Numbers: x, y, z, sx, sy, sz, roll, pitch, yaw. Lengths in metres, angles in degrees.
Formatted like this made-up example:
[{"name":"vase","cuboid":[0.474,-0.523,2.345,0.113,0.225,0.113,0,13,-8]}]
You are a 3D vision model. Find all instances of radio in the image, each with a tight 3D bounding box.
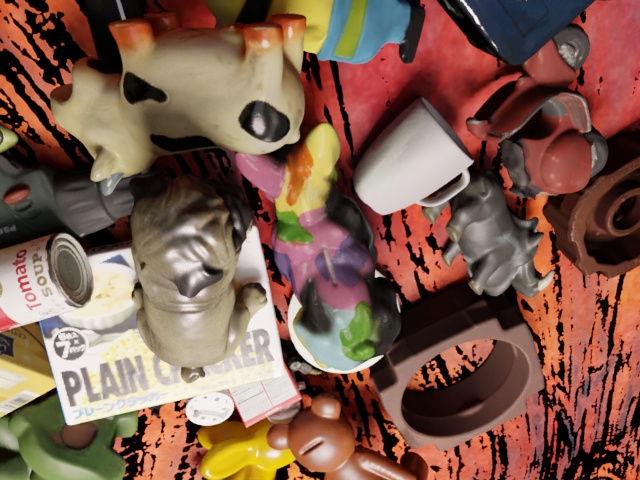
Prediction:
[{"name":"radio","cuboid":[0.133,-0.261,0.433,0.229,0.073,0.131,36,107,-28]}]

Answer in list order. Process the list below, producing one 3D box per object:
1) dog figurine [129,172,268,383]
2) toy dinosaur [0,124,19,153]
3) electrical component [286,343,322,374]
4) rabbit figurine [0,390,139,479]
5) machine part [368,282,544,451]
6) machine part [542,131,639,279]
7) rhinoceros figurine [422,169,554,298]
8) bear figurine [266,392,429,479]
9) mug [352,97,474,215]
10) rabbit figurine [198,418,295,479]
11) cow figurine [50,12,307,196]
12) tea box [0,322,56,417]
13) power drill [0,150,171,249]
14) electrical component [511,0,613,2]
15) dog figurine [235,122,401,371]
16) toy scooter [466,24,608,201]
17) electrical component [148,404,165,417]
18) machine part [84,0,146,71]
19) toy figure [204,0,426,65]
[{"name":"dog figurine","cuboid":[-0.100,0.041,0.408,0.121,0.190,0.172,-11,93,-8]},{"name":"toy dinosaur","cuboid":[-0.307,-0.066,0.336,0.198,0.105,0.471,18,130,-32]},{"name":"electrical component","cuboid":[0.004,0.117,0.647,0.102,0.045,0.078,-21,125,-2]},{"name":"rabbit figurine","cuboid":[-0.305,0.254,0.613,0.159,0.121,0.170,15,131,-25]},{"name":"machine part","cuboid":[0.173,0.166,0.698,0.201,0.087,0.201,-27,125,4]},{"name":"machine part","cuboid":[0.357,-0.040,0.636,0.179,0.056,0.179,-7,123,-12]},{"name":"rhinoceros figurine","cuboid":[0.198,0.001,0.615,0.112,0.073,0.190,-40,121,-1]},{"name":"bear figurine","cuboid":[0.036,0.276,0.678,0.120,0.132,0.196,-43,85,11]},{"name":"mug","cuboid":[0.092,-0.072,0.540,0.107,0.081,0.109,-37,131,22]},{"name":"rabbit figurine","cuboid":[-0.090,0.297,0.712,0.162,0.122,0.173,35,94,-20]},{"name":"cow figurine","cuboid":[-0.106,-0.098,0.396,0.195,0.085,0.127,4,116,13]},{"name":"tea box","cuboid":[-0.344,0.106,0.507,0.098,0.068,0.169,-28,143,3]},{"name":"power drill","cuboid":[-0.272,-0.077,0.444,0.232,0.086,0.207,-22,131,3]},{"name":"electrical component","cuboid":[0.199,-0.234,0.387,0.134,0.058,0.114,-6,123,-13]},{"name":"dog figurine","cuboid":[-0.001,-0.002,0.501,0.108,0.192,0.219,-18,139,4]},{"name":"toy scooter","cuboid":[0.211,-0.107,0.536,0.135,0.075,0.183,-32,123,-10]},{"name":"electrical component","cuboid":[-0.170,0.142,0.616,0.119,0.048,0.074,-40,122,10]},{"name":"machine part","cuboid":[-0.157,-0.156,0.444,0.084,0.039,0.138,-12,125,3]},{"name":"toy figure","cuboid":[-0.004,-0.193,0.435,0.180,0.082,0.089,3,108,-11]}]
